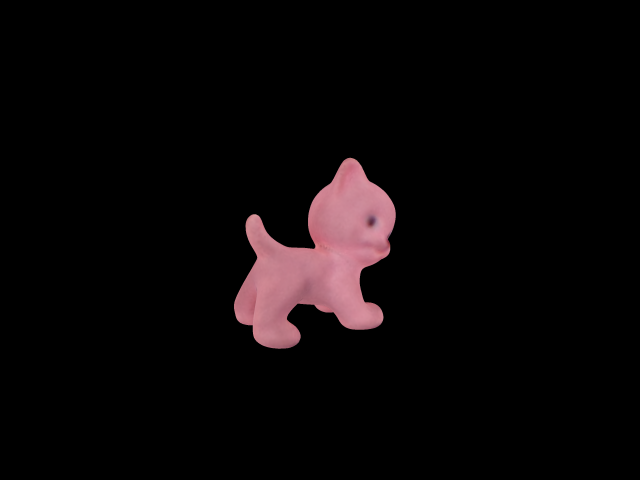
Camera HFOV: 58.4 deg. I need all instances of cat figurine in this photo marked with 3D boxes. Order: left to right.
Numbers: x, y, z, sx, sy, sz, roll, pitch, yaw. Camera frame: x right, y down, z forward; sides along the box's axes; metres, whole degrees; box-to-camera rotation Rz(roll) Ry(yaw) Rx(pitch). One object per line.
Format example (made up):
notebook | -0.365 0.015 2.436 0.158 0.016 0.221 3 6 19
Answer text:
cat figurine | 0.004 0.001 0.400 0.128 0.118 0.067 -8 16 -31
